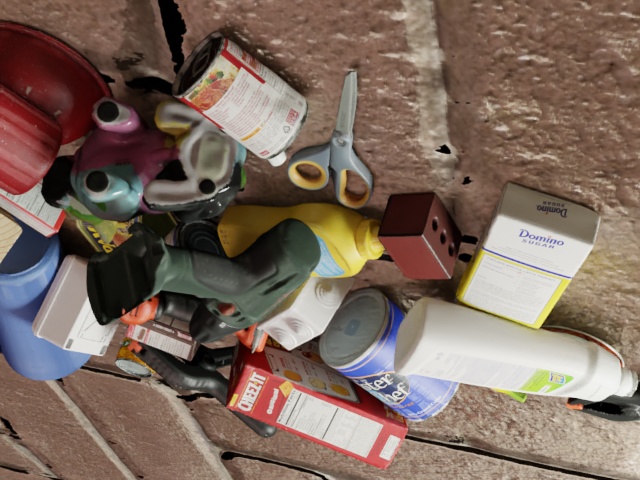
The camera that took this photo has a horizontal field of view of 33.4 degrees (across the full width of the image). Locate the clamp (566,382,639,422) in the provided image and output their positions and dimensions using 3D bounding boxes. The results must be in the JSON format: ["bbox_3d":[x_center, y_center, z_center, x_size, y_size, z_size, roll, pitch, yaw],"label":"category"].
[{"bbox_3d":[0.372,0.190,1.230,0.172,0.039,0.120,-8,134,47],"label":"clamp"}]

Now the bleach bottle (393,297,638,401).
[{"bbox_3d":[0.212,0.128,1.136,0.250,0.068,0.103,14,150,-7],"label":"bleach bottle"}]

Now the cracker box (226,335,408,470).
[{"bbox_3d":[-0.006,0.189,1.330,0.213,0.072,0.164,23,-166,-8],"label":"cracker box"}]

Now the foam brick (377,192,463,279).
[{"bbox_3d":[0.099,-0.003,1.051,0.051,0.053,0.078,-1,145,32],"label":"foam brick"}]

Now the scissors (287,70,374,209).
[{"bbox_3d":[0.003,-0.094,0.993,0.096,0.016,0.201,9,149,18],"label":"scissors"}]

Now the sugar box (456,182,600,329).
[{"bbox_3d":[0.198,0.018,1.037,0.093,0.048,0.176,19,148,3],"label":"sugar box"}]

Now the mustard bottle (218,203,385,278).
[{"bbox_3d":[-0.007,0.001,1.115,0.192,0.058,0.096,-1,139,33],"label":"mustard bottle"}]

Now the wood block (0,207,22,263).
[{"bbox_3d":[-0.412,-0.019,1.201,0.090,0.091,0.206,36,175,-27],"label":"wood block"}]

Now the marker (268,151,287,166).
[{"bbox_3d":[-0.069,-0.113,0.999,0.020,0.020,0.121,-3,143,34],"label":"marker"}]

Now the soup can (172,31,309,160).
[{"bbox_3d":[-0.068,-0.125,0.930,0.102,0.068,0.069,35,147,-27],"label":"soup can"}]

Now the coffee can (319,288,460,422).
[{"bbox_3d":[0.083,0.134,1.241,0.140,0.102,0.103,38,146,-30],"label":"coffee can"}]

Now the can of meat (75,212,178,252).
[{"bbox_3d":[-0.215,-0.016,1.213,0.084,0.057,0.102,4,148,21],"label":"can of meat"}]

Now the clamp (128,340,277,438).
[{"bbox_3d":[-0.145,0.171,1.360,0.209,0.165,0.036,23,116,-35],"label":"clamp"}]

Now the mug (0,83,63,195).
[{"bbox_3d":[-0.298,-0.097,0.990,0.081,0.093,0.117,35,175,-35],"label":"mug"}]

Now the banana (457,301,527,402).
[{"bbox_3d":[0.183,0.116,1.216,0.070,0.037,0.197,4,144,33],"label":"banana"}]

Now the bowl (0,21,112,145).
[{"bbox_3d":[-0.288,-0.139,1.049,0.162,0.055,0.162,14,150,8],"label":"bowl"}]

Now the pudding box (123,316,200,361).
[{"bbox_3d":[-0.184,0.097,1.331,0.090,0.113,0.039,20,111,1],"label":"pudding box"}]

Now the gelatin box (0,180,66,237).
[{"bbox_3d":[-0.318,-0.058,1.184,0.089,0.073,0.030,36,147,-28],"label":"gelatin box"}]

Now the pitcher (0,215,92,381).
[{"bbox_3d":[-0.383,0.075,1.386,0.145,0.149,0.243,31,151,18],"label":"pitcher"}]

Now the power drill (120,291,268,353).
[{"bbox_3d":[-0.155,0.072,1.271,0.187,0.057,0.184,13,-167,-12],"label":"power drill"}]

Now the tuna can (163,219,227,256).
[{"bbox_3d":[-0.133,0.017,1.186,0.086,0.086,0.034,33,132,-23],"label":"tuna can"}]
